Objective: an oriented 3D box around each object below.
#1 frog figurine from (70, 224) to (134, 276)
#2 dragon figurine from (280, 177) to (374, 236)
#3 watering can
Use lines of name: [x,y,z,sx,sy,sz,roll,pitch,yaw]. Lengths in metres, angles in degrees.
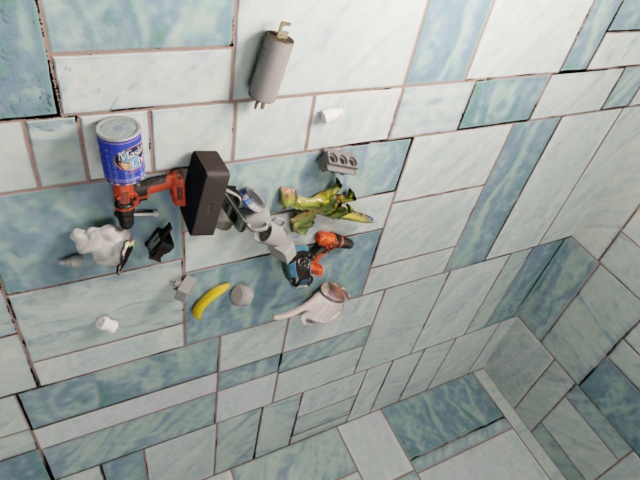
frog figurine: [-0.617,0.010,1.456,0.159,0.126,0.134,23,133,-6]
dragon figurine: [0.005,-0.090,1.796,0.241,0.125,0.404,-27,144,21]
watering can: [-0.016,0.275,2.142,0.346,0.106,0.221,11,123,-43]
